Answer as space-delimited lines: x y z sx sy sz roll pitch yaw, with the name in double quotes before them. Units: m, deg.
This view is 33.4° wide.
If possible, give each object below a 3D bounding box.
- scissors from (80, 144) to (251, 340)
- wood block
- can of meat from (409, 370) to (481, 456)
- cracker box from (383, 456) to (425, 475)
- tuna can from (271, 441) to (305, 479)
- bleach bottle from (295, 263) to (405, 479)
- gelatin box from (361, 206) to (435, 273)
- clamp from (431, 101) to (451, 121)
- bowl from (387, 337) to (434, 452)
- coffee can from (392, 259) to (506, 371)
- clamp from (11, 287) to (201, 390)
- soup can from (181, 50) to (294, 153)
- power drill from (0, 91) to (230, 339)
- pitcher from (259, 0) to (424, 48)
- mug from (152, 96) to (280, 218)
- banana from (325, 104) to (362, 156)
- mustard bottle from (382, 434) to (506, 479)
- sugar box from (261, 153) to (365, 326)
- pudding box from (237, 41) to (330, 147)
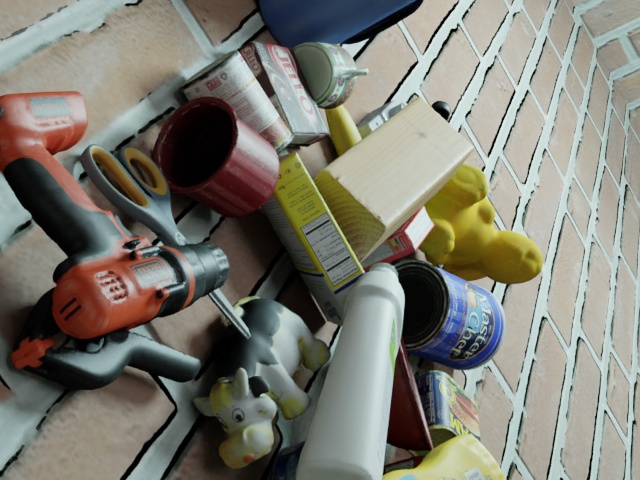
"scissors" -0.119 -0.008 0.894 0.201 0.016 0.096 46 23 -10
"wood block" 0.069 -0.062 1.151 0.091 0.090 0.205 44 44 6
"can of meat" 0.136 0.203 1.168 0.102 0.058 0.084 46 30 -34
"cracker box" 0.127 0.336 1.025 0.164 0.072 0.213 39 37 -39
"tuna can" -0.004 0.218 0.933 0.086 0.034 0.086 40 36 -39
"bleach bottle" 0.036 0.121 0.925 0.250 0.068 0.102 -74 167 -46
"gelatin box" 0.084 -0.001 1.225 0.030 0.073 0.089 60 28 -9
"clamp" 0.138 -0.120 1.374 0.036 0.165 0.209 23 24 4
"bowl" 0.066 0.143 1.059 0.162 0.055 0.162 -17 90 -86
"coffee can" 0.134 0.087 1.208 0.140 0.103 0.103 23 48 -52
"clamp" -0.162 0.056 0.786 0.171 0.039 0.120 3 54 -62
"soup can" -0.081 -0.125 1.042 0.102 0.069 0.068 57 29 -15
"power drill" -0.160 -0.022 0.784 0.188 0.057 0.184 53 25 9
"pitcher" 0.059 -0.312 1.249 0.145 0.243 0.149 62 33 -13
"mug" -0.095 -0.078 0.968 0.081 0.093 0.117 34 15 -52
"banana" 0.044 -0.077 1.242 0.069 0.037 0.198 56 18 -57
"mustard bottle" 0.087 0.246 0.938 0.191 0.058 0.096 -17 75 -41
"sugar box" -0.007 0.001 1.046 0.176 0.048 0.093 58 -13 -11
"pudding box" -0.043 -0.158 1.167 0.089 0.039 0.113 -10 76 -62
